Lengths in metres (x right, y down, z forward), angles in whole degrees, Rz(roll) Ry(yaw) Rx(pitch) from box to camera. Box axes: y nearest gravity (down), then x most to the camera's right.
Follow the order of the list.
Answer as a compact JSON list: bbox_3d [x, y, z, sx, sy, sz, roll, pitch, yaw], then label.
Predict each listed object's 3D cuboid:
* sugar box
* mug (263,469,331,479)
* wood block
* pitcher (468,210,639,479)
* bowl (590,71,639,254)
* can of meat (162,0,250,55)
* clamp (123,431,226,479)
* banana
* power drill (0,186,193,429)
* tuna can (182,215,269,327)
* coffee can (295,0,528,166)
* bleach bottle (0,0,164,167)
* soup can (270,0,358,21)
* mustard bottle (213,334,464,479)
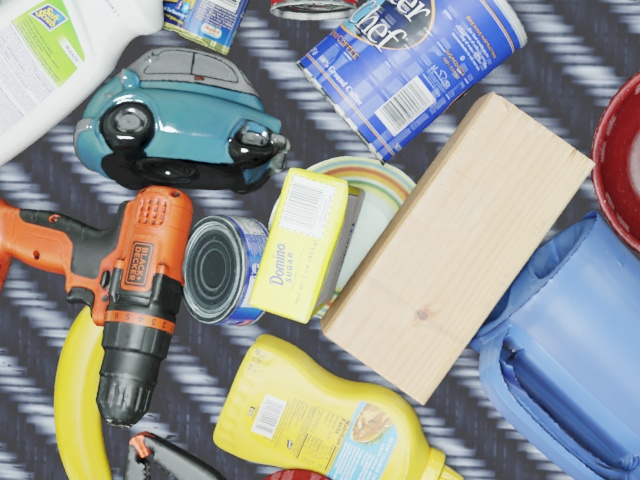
[{"bbox_3d":[-0.005,0.001,0.743,0.048,0.176,0.093,18,92,3],"label":"sugar box"},{"bbox_3d":[-0.028,0.231,0.794,0.117,0.081,0.093,-36,106,24],"label":"mug"},{"bbox_3d":[0.095,0.005,0.778,0.091,0.090,0.206,35,92,-1],"label":"wood block"},{"bbox_3d":[0.226,0.112,0.768,0.243,0.145,0.149,45,93,0],"label":"pitcher"},{"bbox_3d":[0.280,-0.057,0.796,0.162,0.055,0.162,0,92,6],"label":"bowl"},{"bbox_3d":[-0.094,-0.196,0.809,0.102,0.057,0.084,29,99,43],"label":"can of meat"},{"bbox_3d":[-0.107,0.255,0.851,0.164,0.036,0.210,-34,88,-3],"label":"clamp"},{"bbox_3d":[-0.179,0.120,0.856,0.069,0.037,0.198,14,93,6],"label":"banana"},{"bbox_3d":[-0.197,0.041,0.818,0.188,0.057,0.184,7,75,13],"label":"power drill"},{"bbox_3d":[-0.071,0.024,0.820,0.086,0.033,0.086,-7,81,47],"label":"tuna can"},{"bbox_3d":[0.067,-0.139,0.790,0.140,0.102,0.103,-41,88,6],"label":"coffee can"},{"bbox_3d":[-0.200,-0.134,0.792,0.251,0.068,0.102,-28,109,23],"label":"bleach bottle"},{"bbox_3d":[-0.004,-0.224,0.812,0.068,0.068,0.102,0,91,5],"label":"soup can"},{"bbox_3d":[0.020,0.153,0.826,0.191,0.058,0.096,24,104,4],"label":"mustard bottle"}]
